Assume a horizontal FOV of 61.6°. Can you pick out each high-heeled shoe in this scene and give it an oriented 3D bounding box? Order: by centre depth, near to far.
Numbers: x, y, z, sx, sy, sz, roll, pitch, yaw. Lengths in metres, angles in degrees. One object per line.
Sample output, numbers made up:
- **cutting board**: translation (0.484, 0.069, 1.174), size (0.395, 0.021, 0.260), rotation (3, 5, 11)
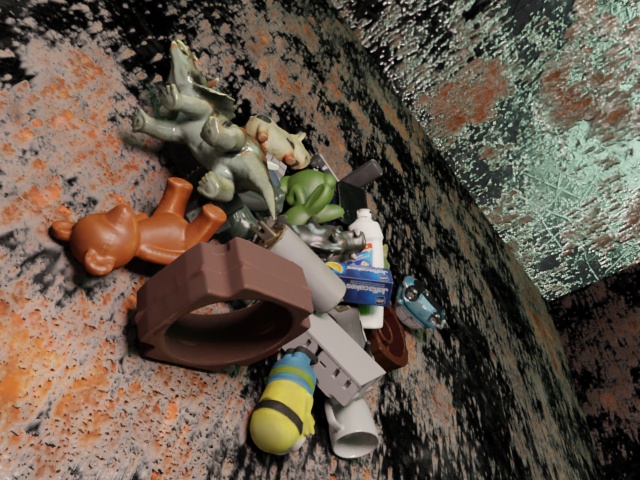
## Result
- **high-heeled shoe**: translation (0.036, 0.191, 1.094), size (0.086, 0.145, 0.249), rotation (-15, 44, -27)

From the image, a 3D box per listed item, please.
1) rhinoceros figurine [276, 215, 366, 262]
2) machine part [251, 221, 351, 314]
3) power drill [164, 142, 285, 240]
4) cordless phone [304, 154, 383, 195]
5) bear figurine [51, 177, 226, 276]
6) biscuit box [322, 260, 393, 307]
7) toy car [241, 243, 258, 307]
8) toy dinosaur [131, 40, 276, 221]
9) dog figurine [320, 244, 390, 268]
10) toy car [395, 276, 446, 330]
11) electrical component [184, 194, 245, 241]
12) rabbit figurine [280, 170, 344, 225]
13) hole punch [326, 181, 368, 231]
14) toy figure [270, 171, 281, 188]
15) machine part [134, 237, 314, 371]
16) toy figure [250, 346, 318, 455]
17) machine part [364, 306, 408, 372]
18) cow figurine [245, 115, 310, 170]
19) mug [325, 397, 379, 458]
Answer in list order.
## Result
- **rhinoceros figurine**: translation (-0.002, -0.003, 1.066), size (0.190, 0.073, 0.112), rotation (3, 15, -19)
- **machine part**: translation (-0.034, 0.053, 0.962), size (0.243, 0.079, 0.079), rotation (45, 29, -24)
- **power drill**: translation (-0.166, -0.104, 1.014), size (0.232, 0.086, 0.207), rotation (55, 20, 12)
- **cordless phone**: translation (0.054, -0.171, 1.359), size (0.146, 0.184, 0.089), rotation (56, 30, -6)
- **bear figurine**: translation (-0.246, -0.020, 0.738), size (0.120, 0.132, 0.195), rotation (38, 13, 25)
- **biscuit box**: translation (0.040, 0.082, 1.056), size (0.203, 0.062, 0.059), rotation (7, 27, -3)
- **toy car**: translation (-0.117, 0.057, 0.952), size (0.089, 0.053, 0.202), rotation (51, 17, 3)
- **toy dinosaur**: translation (-0.160, -0.155, 0.877), size (0.405, 0.131, 0.192), rotation (49, 26, 19)
- **dog figurine**: translation (0.101, 0.046, 1.303), size (0.191, 0.108, 0.219), rotation (53, 22, -4)
- **toy car**: translation (0.254, 0.180, 1.422), size (0.161, 0.103, 0.109), rotation (51, 22, 8)
- **electrical component**: translation (-0.186, -0.039, 0.892), size (0.119, 0.048, 0.074), rotation (-39, 96, -37)
- **rabbit figurine**: translation (-0.025, -0.064, 1.171), size (0.121, 0.159, 0.170), rotation (54, 40, -32)
- **hole punch**: translation (0.053, -0.066, 1.288), size (0.142, 0.092, 0.116), rotation (18, 57, -48)
- **toy figure**: translation (-0.145, -0.163, 1.141), size (0.058, 0.064, 0.154), rotation (-40, 94, -27)
- **machine part**: translation (-0.128, 0.092, 0.729), size (0.200, 0.201, 0.087), rotation (29, 37, -45)
- **toy figure**: translation (-0.055, 0.245, 0.836), size (0.089, 0.082, 0.180), rotation (29, 42, -14)
- **machine part**: translation (0.137, 0.214, 1.236), size (0.179, 0.056, 0.179), rotation (42, 31, -33)
- **cow figurine**: translation (-0.098, -0.227, 1.272), size (0.194, 0.085, 0.127), rotation (32, 43, -42)
- **mug**: translation (0.044, 0.312, 0.949), size (0.109, 0.081, 0.107), rotation (36, 22, -29)
